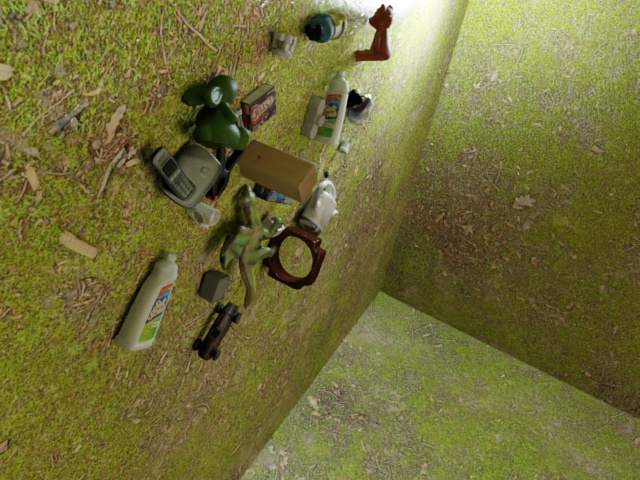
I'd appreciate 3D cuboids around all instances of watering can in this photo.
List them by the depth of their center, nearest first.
[{"bbox_3d":[0.006,-0.106,2.103,0.227,0.104,0.342,-59,161,-15],"label":"watering can"}]

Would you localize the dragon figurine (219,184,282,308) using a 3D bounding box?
[{"bbox_3d":[-0.238,0.033,1.585,0.243,0.122,0.408,-1,103,-63],"label":"dragon figurine"}]

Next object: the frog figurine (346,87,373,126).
[{"bbox_3d":[0.157,-0.501,2.006,0.157,0.122,0.140,46,51,-58],"label":"frog figurine"}]
